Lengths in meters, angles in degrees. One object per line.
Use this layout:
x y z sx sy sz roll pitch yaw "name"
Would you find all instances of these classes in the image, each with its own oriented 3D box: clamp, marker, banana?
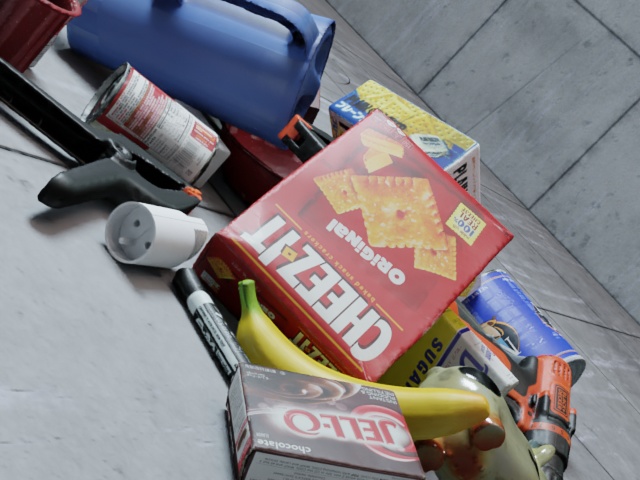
0.036 -0.047 0.978 0.171 0.039 0.120 33 12 -24 "clamp"
-0.074 0.063 0.750 0.020 0.020 0.121 25 23 -51 "marker"
0.017 0.100 0.744 0.198 0.070 0.037 25 24 11 "banana"
-0.170 -0.064 0.815 0.165 0.036 0.209 52 15 28 "clamp"

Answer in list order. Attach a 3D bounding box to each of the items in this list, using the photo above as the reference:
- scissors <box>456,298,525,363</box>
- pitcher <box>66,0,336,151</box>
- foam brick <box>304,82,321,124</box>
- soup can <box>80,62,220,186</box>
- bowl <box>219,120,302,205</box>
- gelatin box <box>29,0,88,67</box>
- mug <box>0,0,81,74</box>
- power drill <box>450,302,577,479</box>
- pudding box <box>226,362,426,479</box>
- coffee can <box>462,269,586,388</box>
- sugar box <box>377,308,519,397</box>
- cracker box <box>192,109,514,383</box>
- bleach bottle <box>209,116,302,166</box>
0.165 0.127 1.089 0.201 0.096 0.016 35 -11 -12 "scissors"
-0.113 -0.195 1.022 0.243 0.149 0.145 22 21 3 "pitcher"
-0.043 -0.151 1.165 0.078 0.051 0.053 15 46 -15 "foam brick"
-0.144 -0.093 0.905 0.102 0.068 0.068 38 16 -23 "soup can"
-0.046 -0.066 1.093 0.162 0.055 0.162 31 18 -11 "bowl"
-0.246 -0.202 0.899 0.073 0.089 0.030 45 15 5 "gelatin box"
-0.250 -0.175 0.825 0.093 0.081 0.117 42 14 -8 "mug"
0.159 0.147 1.006 0.187 0.057 0.184 36 38 -13 "power drill"
0.001 0.123 0.663 0.113 0.039 0.090 11 24 -15 "pudding box"
0.213 0.117 1.197 0.140 0.103 0.102 52 17 30 "coffee can"
0.077 0.091 0.928 0.176 0.093 0.048 47 15 16 "sugar box"
0.032 0.010 0.855 0.164 0.072 0.213 45 52 6 "cracker box"
-0.072 -0.137 1.228 0.251 0.068 0.102 45 26 13 "bleach bottle"
